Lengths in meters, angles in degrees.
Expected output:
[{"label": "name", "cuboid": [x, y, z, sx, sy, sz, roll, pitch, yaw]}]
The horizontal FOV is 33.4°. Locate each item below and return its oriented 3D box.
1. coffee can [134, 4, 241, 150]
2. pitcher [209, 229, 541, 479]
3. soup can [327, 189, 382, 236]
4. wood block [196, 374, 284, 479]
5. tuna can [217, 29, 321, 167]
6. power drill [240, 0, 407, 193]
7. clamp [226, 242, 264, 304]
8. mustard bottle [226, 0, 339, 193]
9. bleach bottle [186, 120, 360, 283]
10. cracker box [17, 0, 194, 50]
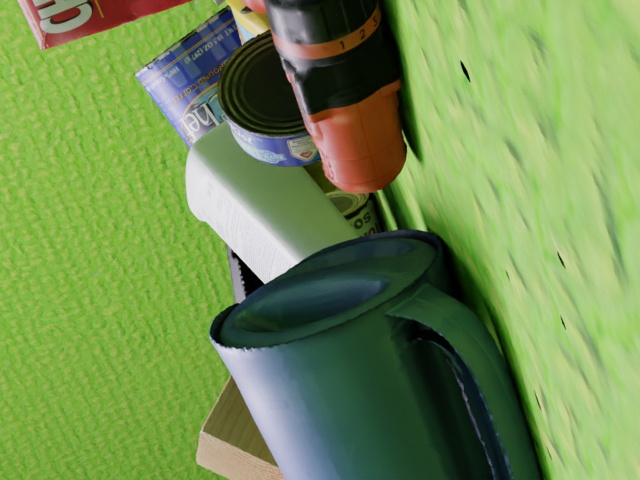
[{"label": "coffee can", "cuboid": [-0.072, -0.110, 0.887, 0.140, 0.103, 0.103, 54, -179, -12]}, {"label": "pitcher", "cuboid": [0.050, 0.125, 0.587, 0.149, 0.145, 0.243, -77, -34, -72]}, {"label": "soup can", "cuboid": [0.021, 0.015, 0.831, 0.068, 0.068, 0.102, -115, 7, -64]}, {"label": "wood block", "cuboid": [-0.029, 0.126, 1.004, 0.091, 0.090, 0.206, 106, -170, -59]}, {"label": "tuna can", "cuboid": [-0.016, -0.086, 0.634, 0.033, 0.086, 0.086, 71, 178, -56]}, {"label": "power drill", "cuboid": [-0.016, -0.139, 0.547, 0.184, 0.057, 0.188, 73, 176, -46]}, {"label": "clamp", "cuboid": [-0.022, 0.085, 0.814, 0.210, 0.036, 0.165, 58, 137, 29]}, {"label": "mustard bottle", "cuboid": [-0.022, -0.127, 0.721, 0.096, 0.058, 0.191, 53, 166, 44]}, {"label": "bleach bottle", "cuboid": [0.008, 0.031, 0.713, 0.251, 0.068, 0.102, 49, 160, 19]}, {"label": "cracker box", "cuboid": [-0.163, -0.269, 0.881, 0.072, 0.213, 0.164, -112, 3, -48]}]
